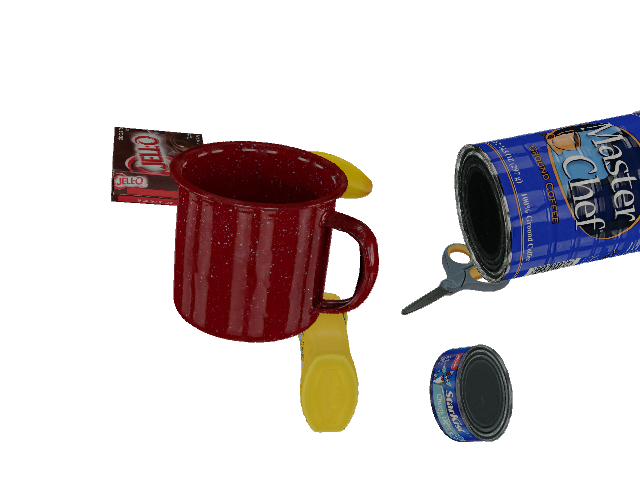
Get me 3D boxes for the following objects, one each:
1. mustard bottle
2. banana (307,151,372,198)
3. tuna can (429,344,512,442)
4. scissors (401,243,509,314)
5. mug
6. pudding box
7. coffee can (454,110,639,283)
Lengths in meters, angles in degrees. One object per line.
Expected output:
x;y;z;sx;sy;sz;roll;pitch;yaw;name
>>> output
0.004;0.110;1.129;0.058;0.096;0.191;-2;27;-3;mustard bottle
-0.014;-0.041;0.856;0.037;0.069;0.197;-34;2;27;banana
0.135;0.137;0.955;0.034;0.086;0.085;-12;-8;41;tuna can
0.146;0.043;1.280;0.201;0.016;0.096;-9;40;-37;scissors
-0.025;0.004;0.563;0.117;0.081;0.093;15;25;17;mug
-0.159;-0.072;1.044;0.090;0.039;0.113;5;24;-12;pudding box
0.181;-0.032;0.776;0.140;0.103;0.103;-12;2;-10;coffee can
